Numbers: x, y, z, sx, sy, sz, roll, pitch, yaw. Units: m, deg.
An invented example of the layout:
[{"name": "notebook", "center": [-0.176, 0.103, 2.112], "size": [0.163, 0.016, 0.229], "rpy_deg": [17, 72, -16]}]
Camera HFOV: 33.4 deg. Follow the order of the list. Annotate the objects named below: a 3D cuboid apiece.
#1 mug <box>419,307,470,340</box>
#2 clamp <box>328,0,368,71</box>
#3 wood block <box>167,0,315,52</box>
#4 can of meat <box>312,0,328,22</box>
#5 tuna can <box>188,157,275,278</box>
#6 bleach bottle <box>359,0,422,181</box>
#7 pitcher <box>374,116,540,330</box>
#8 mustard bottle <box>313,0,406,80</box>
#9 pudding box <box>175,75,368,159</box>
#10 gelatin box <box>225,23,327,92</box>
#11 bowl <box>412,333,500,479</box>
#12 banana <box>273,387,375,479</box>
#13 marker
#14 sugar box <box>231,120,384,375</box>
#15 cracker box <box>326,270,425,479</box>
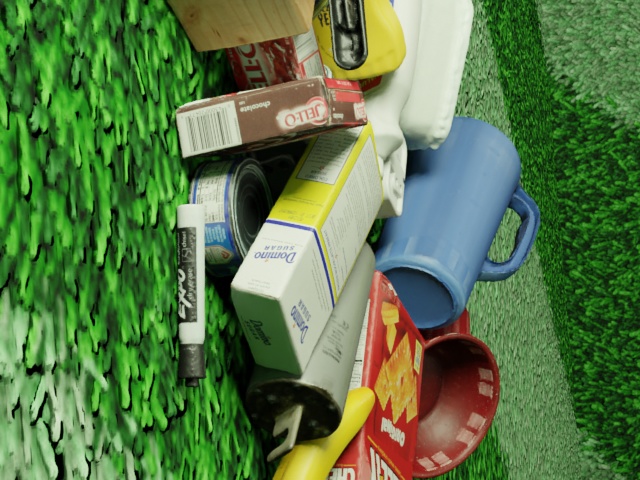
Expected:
[{"name": "mug", "center": [0.137, 0.121, 1.213], "size": [0.117, 0.093, 0.081], "rpy_deg": [41, 36, -27]}, {"name": "clamp", "center": [0.010, -0.217, 0.746], "size": [0.120, 0.039, 0.171], "rpy_deg": [69, 18, -53]}, {"name": "wood block", "center": [-0.075, -0.231, 0.698], "size": [0.206, 0.090, 0.091], "rpy_deg": [60, 30, -50]}, {"name": "can of meat", "center": [-0.037, -0.217, 0.859], "size": [0.102, 0.057, 0.084], "rpy_deg": [-61, 139, -59]}, {"name": "tuna can", "center": [-0.061, -0.017, 0.770], "size": [0.086, 0.034, 0.086], "rpy_deg": [-5, 90, -71]}, {"name": "bleach bottle", "center": [0.055, -0.176, 1.039], "size": [0.068, 0.103, 0.251], "rpy_deg": [39, 48, -60]}, {"name": "pitcher", "center": [0.144, -0.013, 1.181], "size": [0.145, 0.149, 0.242], "rpy_deg": [66, 34, -34]}, {"name": "mustard bottle", "center": [0.012, -0.238, 0.942], "size": [0.058, 0.096, 0.191], "rpy_deg": [-62, 143, -55]}, {"name": "pudding box", "center": [-0.032, -0.085, 0.749], "size": [0.090, 0.114, 0.039], "rpy_deg": [-16, 97, -70]}, {"name": "gelatin box", "center": [-0.035, -0.136, 0.812], "size": [0.030, 0.073, 0.089], "rpy_deg": [-45, 132, -36]}, {"name": "bowl", "center": [0.114, 0.168, 1.130], "size": [0.161, 0.055, 0.162], "rpy_deg": [-10, 109, -32]}, {"name": "banana", "center": [-0.009, 0.196, 0.822], "size": [0.069, 0.037, 0.197], "rpy_deg": [33, 61, -33]}, {"name": "marker", "center": [-0.085, 0.037, 0.709], "size": [0.020, 0.020, 0.121], "rpy_deg": [24, 63, -68]}, {"name": "sugar box", "center": [-0.005, 0.001, 0.785], "size": [0.176, 0.048, 0.093], "rpy_deg": [-60, 152, -34]}, {"name": "cracker box", "center": [0.040, 0.156, 0.962], "size": [0.164, 0.072, 0.213], "rpy_deg": [56, 35, -54]}]
